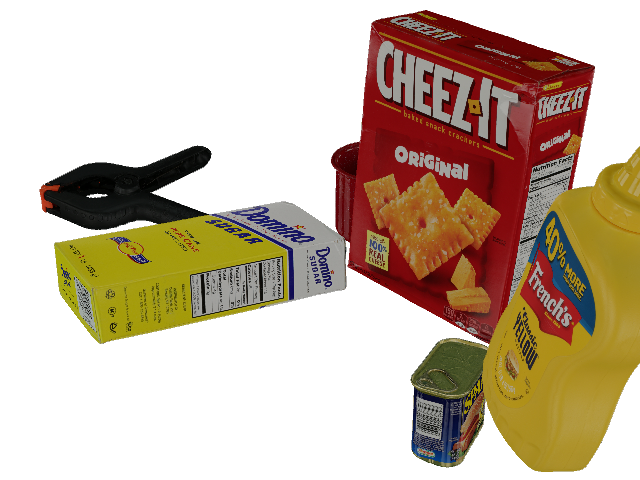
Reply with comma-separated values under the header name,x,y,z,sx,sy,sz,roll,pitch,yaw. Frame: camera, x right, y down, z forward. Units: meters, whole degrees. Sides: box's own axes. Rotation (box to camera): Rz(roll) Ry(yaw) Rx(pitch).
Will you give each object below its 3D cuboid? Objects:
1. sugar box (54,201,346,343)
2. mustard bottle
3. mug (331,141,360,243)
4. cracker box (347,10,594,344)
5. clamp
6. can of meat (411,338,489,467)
name,x,y,z,sx,sy,sz,roll,pitch,yaw
sugar box,-0.080,0.017,0.720,0.176,0.048,0.093,-14,25,-25
mustard bottle,0.141,0.030,0.563,0.058,0.192,0.096,3,42,-13
mug,0.068,-0.046,1.082,0.117,0.081,0.093,-5,31,-9
cracker box,0.105,-0.048,0.813,0.071,0.214,0.164,-20,36,-38
clamp,-0.178,-0.051,1.023,0.171,0.039,0.120,5,38,-5
can of meat,0.125,0.156,1.027,0.057,0.084,0.102,12,27,23
